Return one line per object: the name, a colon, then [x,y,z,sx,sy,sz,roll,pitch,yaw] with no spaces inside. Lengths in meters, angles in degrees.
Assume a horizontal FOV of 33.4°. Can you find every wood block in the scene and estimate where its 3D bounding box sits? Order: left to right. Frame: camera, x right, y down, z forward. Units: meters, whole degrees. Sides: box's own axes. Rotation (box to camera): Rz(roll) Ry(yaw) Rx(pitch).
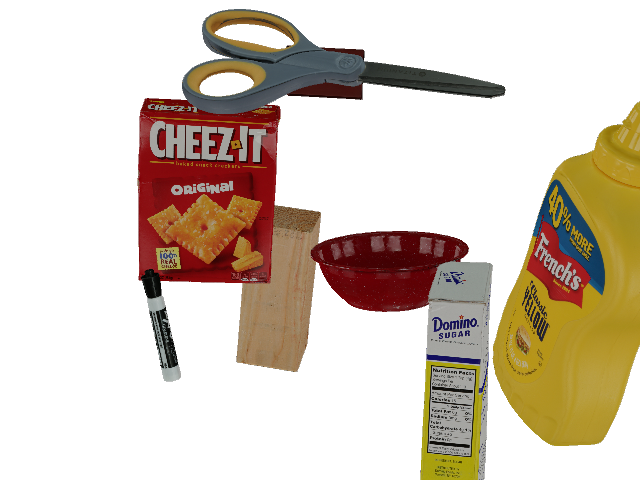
wood block: [-0.058,0.064,1.474,0.090,0.206,0.090,8,21,5]

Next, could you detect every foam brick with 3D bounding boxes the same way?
foam brick: [0.004,-0.173,1.101,0.078,0.051,0.053,2,10,-6]

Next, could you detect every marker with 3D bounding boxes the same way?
marker: [-0.165,0.088,1.106,0.020,0.121,0.020,-9,15,2]

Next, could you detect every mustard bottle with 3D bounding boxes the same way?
mustard bottle: [0.145,0.013,0.567,0.058,0.192,0.096,1,37,-14]

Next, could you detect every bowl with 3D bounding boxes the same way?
bowl: [0.071,0.034,1.090,0.162,0.055,0.162,-3,13,0]

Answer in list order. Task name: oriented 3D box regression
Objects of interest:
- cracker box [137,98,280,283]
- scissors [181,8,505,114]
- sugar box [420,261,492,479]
cracker box: [-0.135,-0.056,1.284,0.164,0.214,0.072,3,22,-4]
scissors: [0.000,-0.094,0.648,0.202,0.096,0.016,25,-31,26]
sugar box: [0.097,0.111,0.764,0.048,0.176,0.093,1,15,11]
